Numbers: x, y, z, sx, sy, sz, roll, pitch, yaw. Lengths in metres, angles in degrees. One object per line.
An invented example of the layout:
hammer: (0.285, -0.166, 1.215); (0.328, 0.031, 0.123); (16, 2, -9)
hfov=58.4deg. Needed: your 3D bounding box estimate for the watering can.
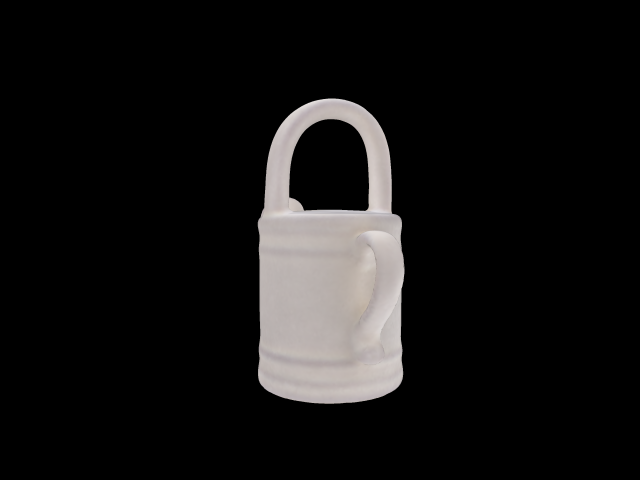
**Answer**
watering can: (0.002, 0.001, 0.399); (0.172, 0.194, 0.101); (3, 4, 42)
